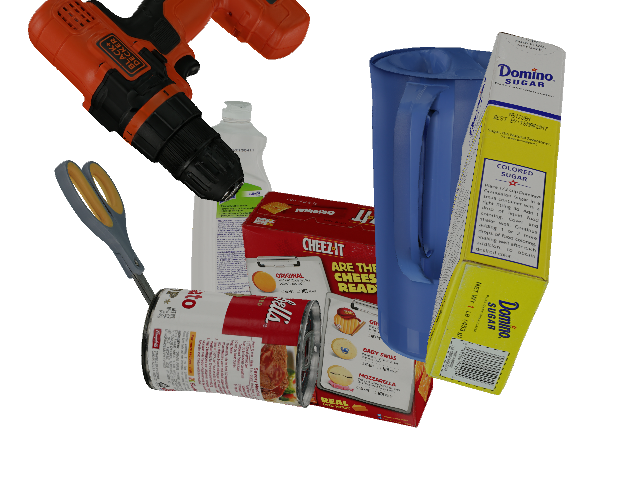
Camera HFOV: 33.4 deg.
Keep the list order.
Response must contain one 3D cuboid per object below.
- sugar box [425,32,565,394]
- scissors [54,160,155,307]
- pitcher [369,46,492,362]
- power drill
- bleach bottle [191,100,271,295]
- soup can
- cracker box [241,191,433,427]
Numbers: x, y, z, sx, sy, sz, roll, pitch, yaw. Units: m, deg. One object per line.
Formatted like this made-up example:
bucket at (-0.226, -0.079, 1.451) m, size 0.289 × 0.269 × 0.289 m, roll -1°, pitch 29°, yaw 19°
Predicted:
sugar box at (0.093, -0.019, 0.556) m, size 0.048 × 0.176 × 0.093 m, roll 15°, pitch -42°, yaw 4°
scissors at (-0.169, 0.008, 0.954) m, size 0.016 × 0.201 × 0.096 m, roll -28°, pitch 21°, yaw 13°
pitcher at (0.098, -0.026, 0.841) m, size 0.149 × 0.243 × 0.145 m, roll -7°, pitch 21°, yaw -20°
power drill at (-0.088, -0.132, 0.774) m, size 0.187 × 0.184 × 0.057 m, roll -45°, pitch 0°, yaw -42°
bleach bottle at (-0.089, -0.026, 1.167) m, size 0.102 × 0.251 × 0.068 m, roll -4°, pitch 17°, yaw -29°
soup can at (-0.055, 0.067, 0.680) m, size 0.102 × 0.068 × 0.068 m, roll 4°, pitch 1°, yaw 10°
cracker box at (0.022, 0.066, 1.013) m, size 0.164 × 0.214 × 0.072 m, roll 9°, pitch 38°, yaw 18°
